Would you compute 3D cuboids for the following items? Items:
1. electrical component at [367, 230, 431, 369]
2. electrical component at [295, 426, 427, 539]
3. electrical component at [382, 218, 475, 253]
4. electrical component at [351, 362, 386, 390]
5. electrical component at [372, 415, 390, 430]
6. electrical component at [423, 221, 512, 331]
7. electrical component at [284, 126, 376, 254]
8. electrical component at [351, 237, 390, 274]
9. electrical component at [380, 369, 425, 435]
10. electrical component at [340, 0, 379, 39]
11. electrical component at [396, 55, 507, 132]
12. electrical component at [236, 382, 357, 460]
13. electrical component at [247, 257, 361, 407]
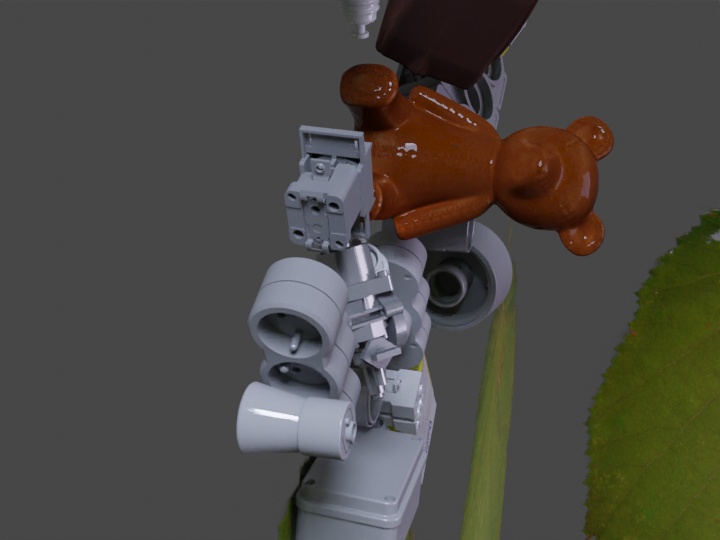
[{"bbox_3d":[0.027,0.040,0.907,0.138,0.052,0.073,83,19,-46],"label":"electrical component"},{"bbox_3d":[0.002,0.167,0.807,0.113,0.078,0.057,-51,148,-67],"label":"electrical component"},{"bbox_3d":[0.066,-0.042,0.981,0.079,0.077,0.043,-22,117,-76],"label":"electrical component"},{"bbox_3d":[-0.003,0.055,0.787,0.055,0.055,0.047,80,24,-51],"label":"electrical component"},{"bbox_3d":[0.005,0.136,0.883,0.048,0.048,0.062,-56,143,-64],"label":"electrical component"},{"bbox_3d":[0.091,0.008,1.059,0.060,0.108,0.108,-42,137,-62],"label":"electrical component"},{"bbox_3d":[-0.020,-0.048,0.689,0.063,0.042,0.081,-64,157,-46],"label":"electrical component"},{"bbox_3d":[0.000,0.000,0.793,0.062,0.043,0.043,77,23,-51],"label":"electrical component"},{"bbox_3d":[0.024,0.110,0.922,0.066,0.055,0.048,81,20,-50],"label":"electrical component"},{"bbox_3d":[0.000,-0.191,0.702,0.040,0.040,0.078,-63,156,-57],"label":"electrical component"},{"bbox_3d":[0.079,-0.145,0.943,0.089,0.062,0.150,47,44,-35],"label":"electrical component"},{"bbox_3d":[-0.035,0.091,0.634,0.044,0.065,0.044,5,90,-76],"label":"electrical component"},{"bbox_3d":[-0.028,0.042,0.671,0.138,0.052,0.073,83,18,-45],"label":"electrical component"}]
